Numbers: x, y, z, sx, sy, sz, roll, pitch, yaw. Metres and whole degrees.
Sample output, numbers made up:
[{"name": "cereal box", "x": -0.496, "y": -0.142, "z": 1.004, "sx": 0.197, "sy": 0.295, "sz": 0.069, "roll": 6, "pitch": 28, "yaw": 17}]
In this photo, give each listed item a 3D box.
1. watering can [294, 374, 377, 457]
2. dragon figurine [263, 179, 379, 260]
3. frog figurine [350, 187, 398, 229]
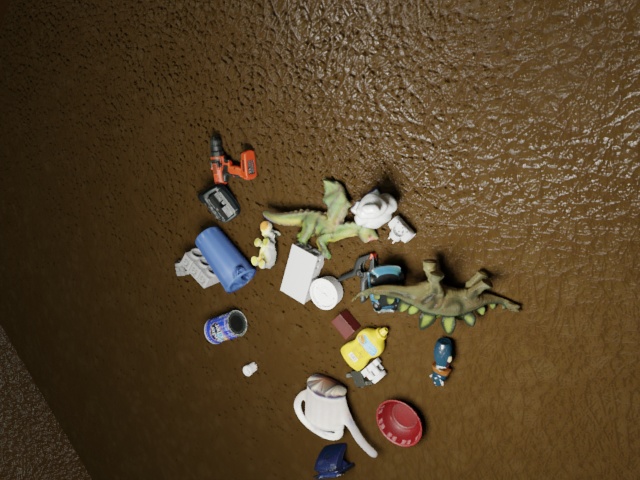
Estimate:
[{"name": "watering can", "x": 0.054, "y": 0.602, "z": 1.795, "sx": 0.349, "sy": 0.105, "sz": 0.222, "roll": 13, "pitch": 108, "yaw": 31}, {"name": "dragon figurine", "x": 0.005, "y": -0.085, "z": 1.698, "sx": 0.414, "sy": 0.122, "sz": 0.241, "roll": 32, "pitch": 99, "yaw": 21}, {"name": "frog figurine", "x": 0.167, "y": -0.088, "z": 1.528, "sx": 0.137, "sy": 0.161, "sz": 0.121, "roll": -20, "pitch": 103, "yaw": -5}]
